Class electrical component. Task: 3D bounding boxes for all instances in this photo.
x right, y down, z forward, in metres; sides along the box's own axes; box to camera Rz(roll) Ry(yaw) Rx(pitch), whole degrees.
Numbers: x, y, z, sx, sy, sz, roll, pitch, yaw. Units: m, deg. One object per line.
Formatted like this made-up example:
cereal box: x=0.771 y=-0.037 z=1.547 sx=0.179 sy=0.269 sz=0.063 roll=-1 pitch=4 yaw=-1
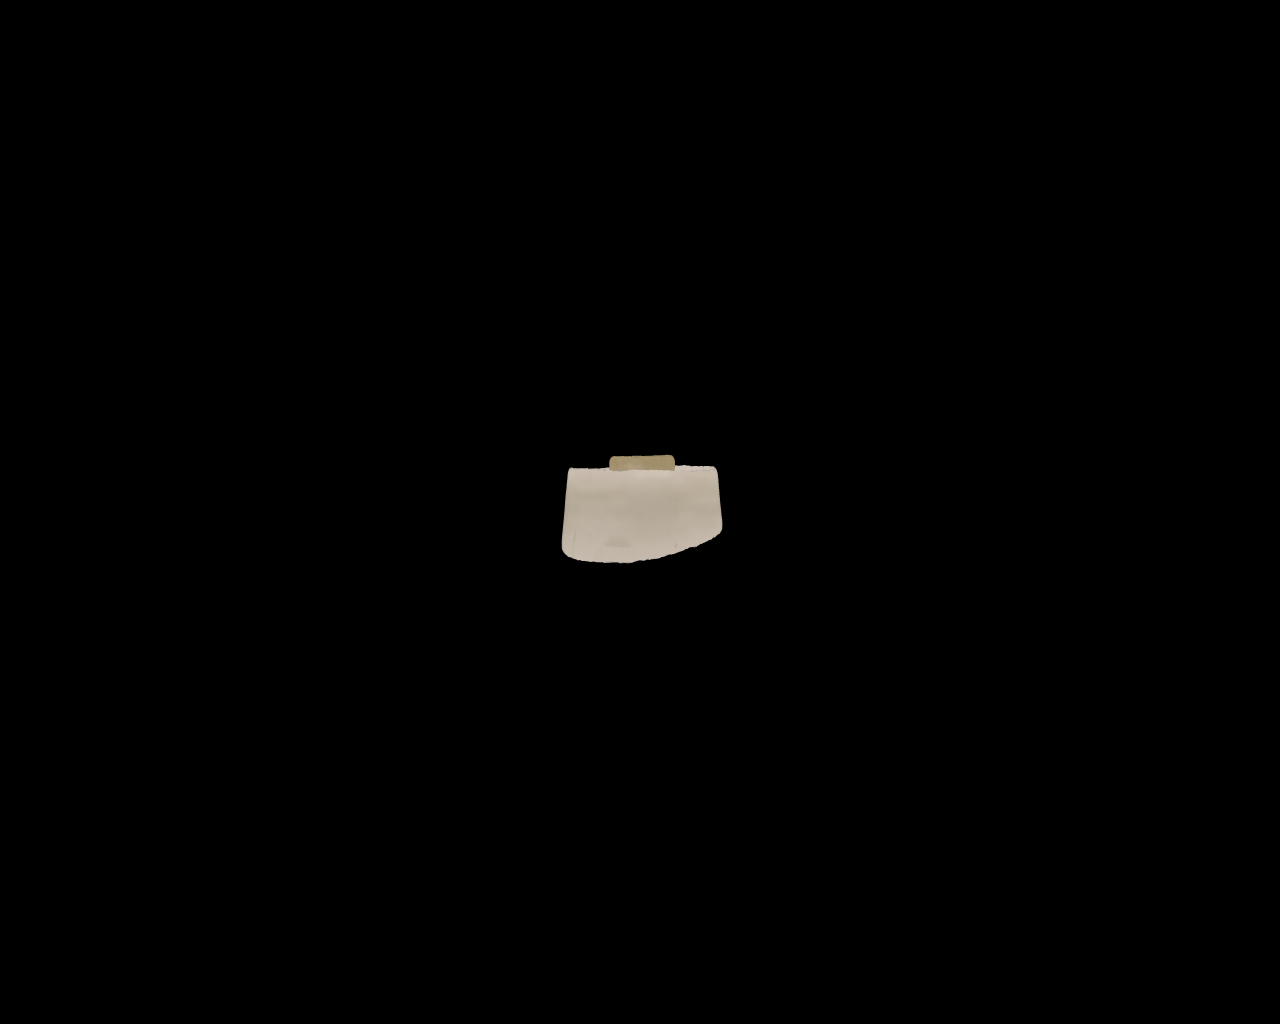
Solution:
electrical component: x=0.001 y=-0.003 z=0.650 sx=0.099 sy=0.064 sz=0.099 roll=0 pitch=4 yaw=0
